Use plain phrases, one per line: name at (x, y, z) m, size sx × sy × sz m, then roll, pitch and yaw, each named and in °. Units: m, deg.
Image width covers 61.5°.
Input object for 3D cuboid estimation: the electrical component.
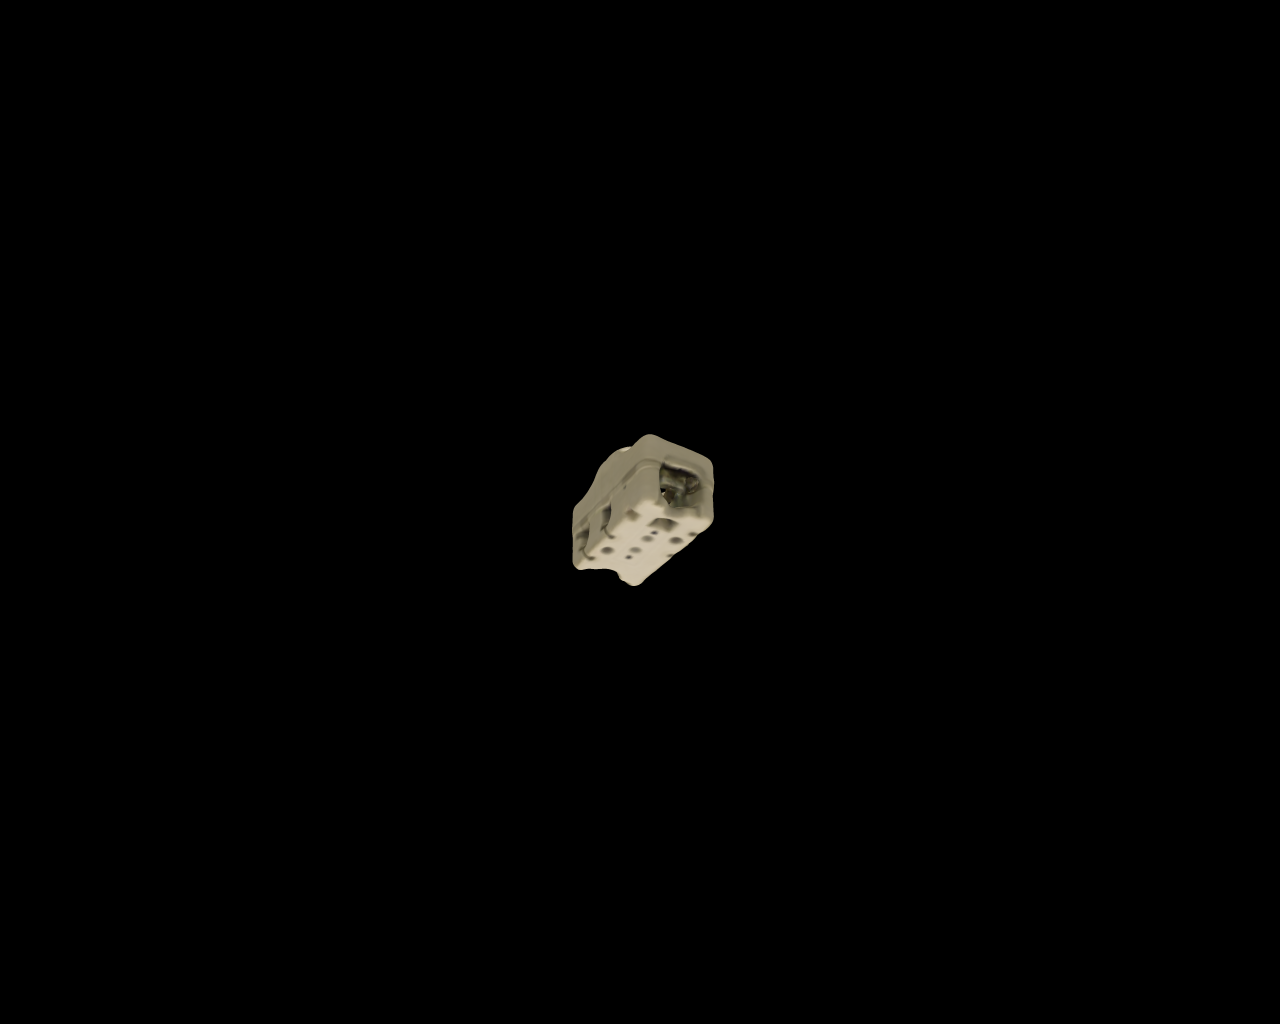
electrical component at (0.001, -0.003, 0.650) m, size 0.050 × 0.056 × 0.089 m, roll 20°, pitch -40°, yaw -25°
